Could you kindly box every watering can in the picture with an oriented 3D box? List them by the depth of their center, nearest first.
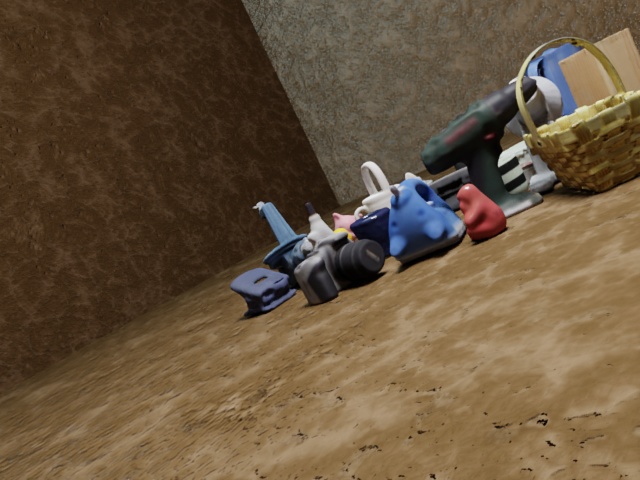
[{"bbox_3d":[0.156,-0.097,1.346,0.173,0.194,0.100,-29,6,-35],"label":"watering can"}]

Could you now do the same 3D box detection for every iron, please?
[{"bbox_3d":[0.189,-0.056,1.056,0.118,0.141,0.259,-23,5,25],"label":"iron"}]

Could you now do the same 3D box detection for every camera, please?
[{"bbox_3d":[0.040,0.039,1.048,0.143,0.101,0.136,-29,6,-35],"label":"camera"}]

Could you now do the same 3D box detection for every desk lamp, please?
[{"bbox_3d":[0.422,-0.214,1.102,0.117,0.213,0.204,-23,6,25],"label":"desk lamp"}]

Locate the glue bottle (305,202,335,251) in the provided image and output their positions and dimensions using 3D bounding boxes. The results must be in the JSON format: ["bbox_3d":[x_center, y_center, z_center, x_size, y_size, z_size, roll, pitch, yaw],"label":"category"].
[{"bbox_3d":[0.011,0.004,1.147,0.078,0.173,0.037,-28,6,-23],"label":"glue bottle"}]

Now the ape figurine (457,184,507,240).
[{"bbox_3d":[0.252,-0.047,0.925,0.076,0.092,0.078,-20,7,47],"label":"ape figurine"}]

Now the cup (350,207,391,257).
[{"bbox_3d":[0.127,-0.013,1.194,0.091,0.095,0.118,-22,7,40],"label":"cup"}]

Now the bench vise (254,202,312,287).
[{"bbox_3d":[-0.064,-0.001,1.313,0.122,0.220,0.206,-30,7,-42],"label":"bench vise"}]

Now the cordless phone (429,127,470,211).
[{"bbox_3d":[0.306,-0.165,1.353,0.147,0.185,0.094,-25,5,13],"label":"cordless phone"}]

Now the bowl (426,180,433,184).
[{"bbox_3d":[0.254,-0.104,1.618,0.167,0.075,0.167,-26,5,3],"label":"bowl"}]

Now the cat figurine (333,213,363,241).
[{"bbox_3d":[0.055,-0.012,1.413,0.127,0.118,0.067,-22,6,34],"label":"cat figurine"}]

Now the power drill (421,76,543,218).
[{"bbox_3d":[0.306,-0.146,1.011,0.229,0.208,0.076,-25,5,12],"label":"power drill"}]

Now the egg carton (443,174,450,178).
[{"bbox_3d":[0.375,-0.147,1.491,0.150,0.069,0.107,-24,5,25],"label":"egg carton"}]

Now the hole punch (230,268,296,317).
[{"bbox_3d":[-0.123,0.105,1.255,0.100,0.091,0.109,-21,7,44],"label":"hole punch"}]

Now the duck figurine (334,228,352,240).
[{"bbox_3d":[0.059,0.015,1.304,0.077,0.086,0.104,-27,5,-9],"label":"duck figurine"}]
